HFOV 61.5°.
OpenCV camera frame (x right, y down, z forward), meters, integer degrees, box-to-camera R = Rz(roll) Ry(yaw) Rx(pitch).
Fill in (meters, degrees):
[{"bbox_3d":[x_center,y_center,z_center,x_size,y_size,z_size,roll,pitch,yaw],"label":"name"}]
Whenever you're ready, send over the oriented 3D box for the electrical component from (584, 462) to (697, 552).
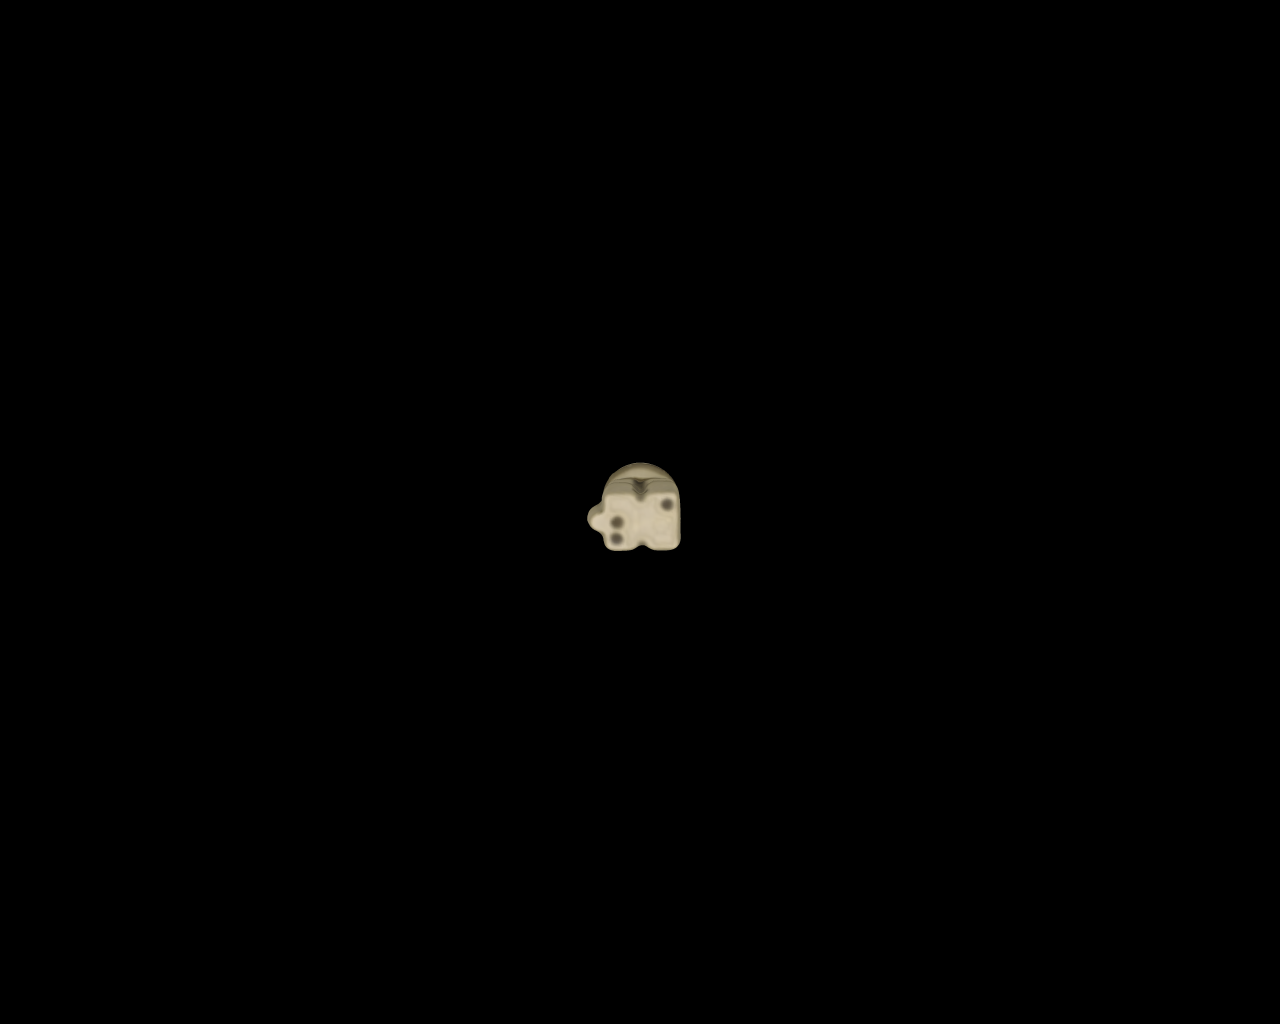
[{"bbox_3d":[0.001,-0.003,0.650,0.066,0.048,0.055,0,17,0],"label":"electrical component"}]
